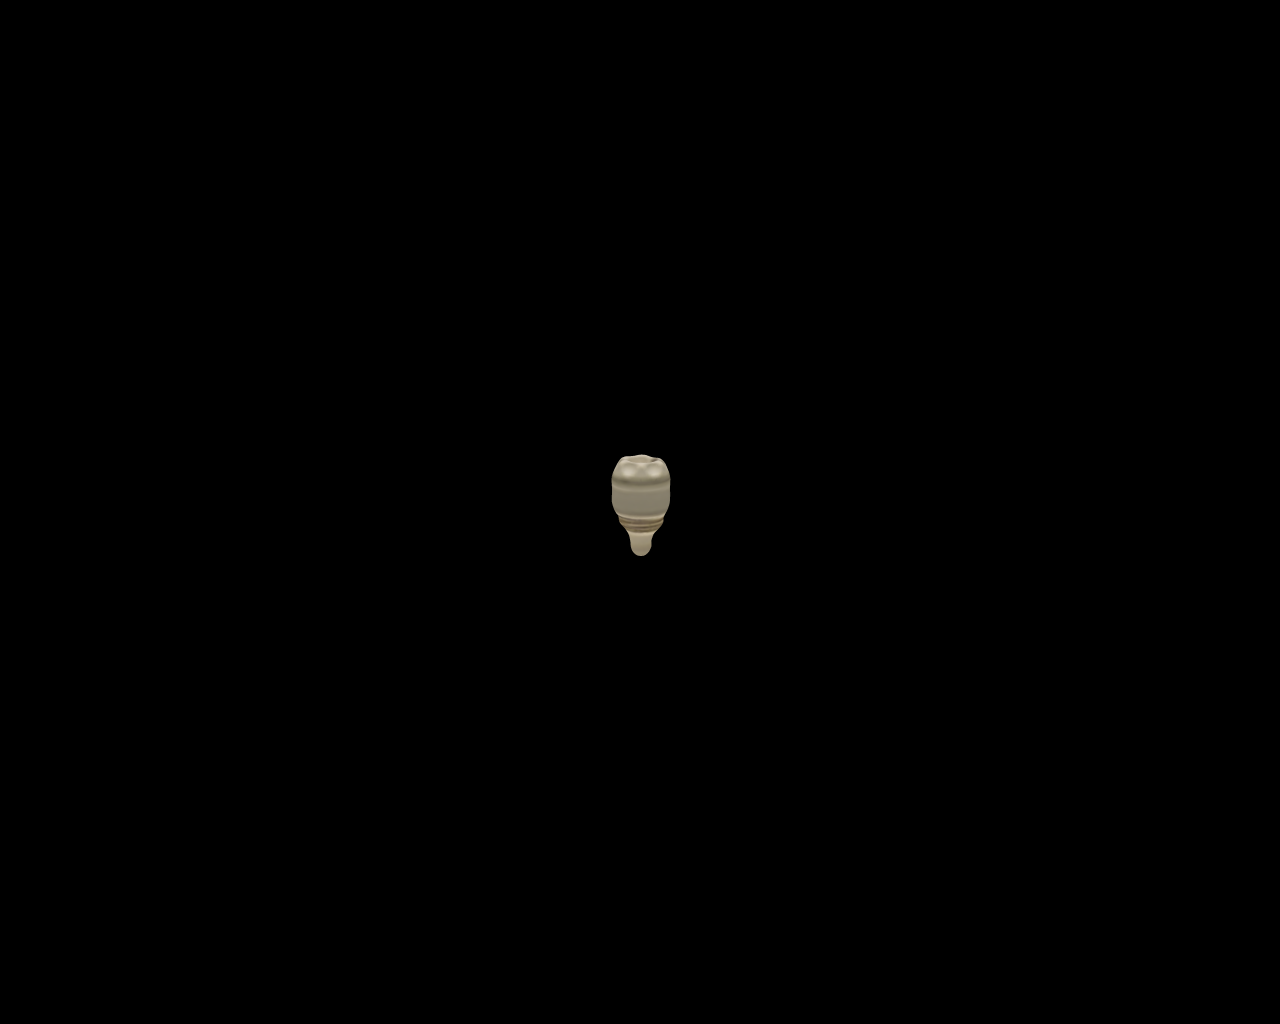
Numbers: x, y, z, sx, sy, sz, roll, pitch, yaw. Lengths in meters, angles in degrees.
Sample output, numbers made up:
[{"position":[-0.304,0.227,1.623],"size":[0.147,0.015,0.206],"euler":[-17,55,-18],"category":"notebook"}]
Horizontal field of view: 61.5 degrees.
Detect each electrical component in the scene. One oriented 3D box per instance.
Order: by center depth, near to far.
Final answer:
[{"position":[0.001,-0.003,0.650],"size":[0.035,0.061,0.035],"euler":[0,15,0],"category":"electrical component"}]
